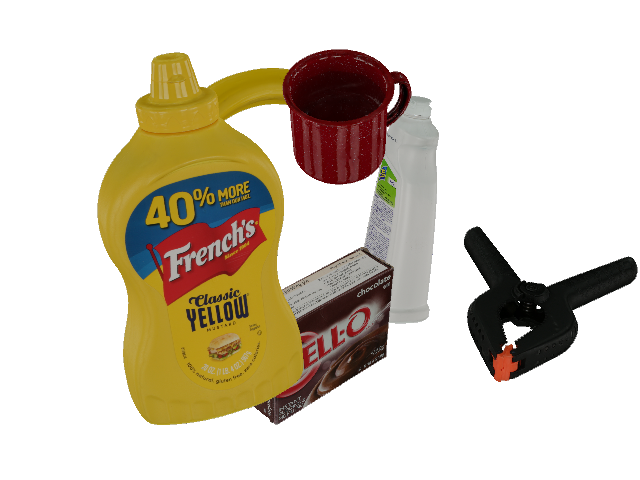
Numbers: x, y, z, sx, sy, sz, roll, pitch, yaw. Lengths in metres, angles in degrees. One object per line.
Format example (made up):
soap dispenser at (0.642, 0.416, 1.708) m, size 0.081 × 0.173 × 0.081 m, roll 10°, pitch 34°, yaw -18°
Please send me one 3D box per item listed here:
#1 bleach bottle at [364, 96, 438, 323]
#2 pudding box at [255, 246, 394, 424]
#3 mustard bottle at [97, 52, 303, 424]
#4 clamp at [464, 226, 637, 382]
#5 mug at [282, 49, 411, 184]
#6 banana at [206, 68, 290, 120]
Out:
bleach bottle at (0.098, -0.038, 1.227) m, size 0.068 × 0.251 × 0.103 m, roll -2°, pitch 22°, yaw -24°
pudding box at (-0.001, 0.067, 0.765) m, size 0.113 × 0.090 × 0.039 m, roll -29°, pitch 49°, yaw -33°
mustard bottle at (-0.065, -0.002, 0.557) m, size 0.096 × 0.191 × 0.058 m, roll -13°, pitch 24°, yaw -18°
clamp at (0.179, 0.052, 0.958) m, size 0.165 × 0.036 × 0.209 m, roll 15°, pitch 35°, yaw 25°
mug at (0.026, -0.108, 0.917) m, size 0.117 × 0.093 × 0.081 m, roll -26°, pitch -35°, yaw -18°
banana at (-0.066, -0.145, 1.090) m, size 0.197 × 0.037 × 0.070 m, roll -13°, pitch 52°, yaw -37°
